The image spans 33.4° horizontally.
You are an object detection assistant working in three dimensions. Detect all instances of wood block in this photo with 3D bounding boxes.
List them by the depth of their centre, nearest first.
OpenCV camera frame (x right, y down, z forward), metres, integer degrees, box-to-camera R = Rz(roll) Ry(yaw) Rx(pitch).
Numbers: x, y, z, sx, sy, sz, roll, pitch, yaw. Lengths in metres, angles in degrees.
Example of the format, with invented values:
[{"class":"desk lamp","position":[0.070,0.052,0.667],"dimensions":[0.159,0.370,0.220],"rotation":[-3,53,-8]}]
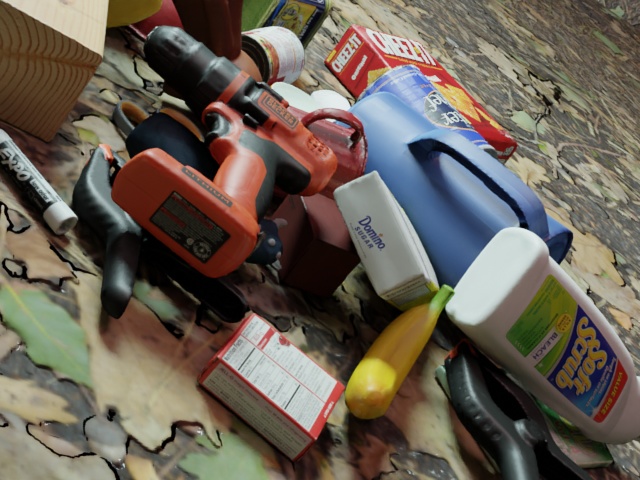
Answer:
[{"class":"wood block","position":[-0.231,-0.184,0.866],"dimensions":[0.090,0.090,0.206],"rotation":[28,28,-25]}]

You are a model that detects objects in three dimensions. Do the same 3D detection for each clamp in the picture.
[{"class":"clamp","position":[-0.135,-0.003,0.761],"dimensions":[0.172,0.039,0.120],"rotation":[48,21,25]},{"class":"clamp","position":[0.169,0.168,0.853],"dimensions":[0.164,0.036,0.210],"rotation":[17,33,-41]}]

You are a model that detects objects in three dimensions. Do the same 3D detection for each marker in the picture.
[{"class":"marker","position":[-0.214,-0.052,0.757],"dimensions":[0.121,0.020,0.020],"rotation":[48,27,17]}]

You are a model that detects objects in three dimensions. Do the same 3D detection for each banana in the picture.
[{"class":"banana","position":[0.052,0.093,0.816],"dimensions":[0.037,0.070,0.197],"rotation":[30,29,8]}]

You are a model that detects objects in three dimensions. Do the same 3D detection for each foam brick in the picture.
[{"class":"foam brick","position":[-0.006,0.001,0.905],"dimensions":[0.051,0.053,0.078],"rotation":[24,30,-30]}]

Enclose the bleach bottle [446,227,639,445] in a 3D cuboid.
[{"class":"bleach bottle","position":[0.224,0.100,0.934],"dimensions":[0.250,0.102,0.068],"rotation":[39,-3,-27]}]

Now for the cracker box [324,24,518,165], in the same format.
[{"class":"cracker box","position":[0.130,-0.172,1.341],"dimensions":[0.163,0.072,0.214],"rotation":[1,44,-53]}]

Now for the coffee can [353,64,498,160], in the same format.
[{"class":"coffee can","position":[0.114,-0.111,1.185],"dimensions":[0.102,0.103,0.140],"rotation":[-1,47,-53]}]

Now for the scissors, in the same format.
[{"class":"scissors","position":[-0.093,-0.054,0.922],"dimensions":[0.202,0.016,0.096],"rotation":[41,26,4]}]

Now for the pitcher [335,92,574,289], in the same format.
[{"class":"pitcher","position":[0.115,-0.038,1.022],"dimensions":[0.243,0.149,0.144],"rotation":[45,19,22]}]

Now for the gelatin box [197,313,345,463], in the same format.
[{"class":"gelatin box","position":[-0.033,0.100,0.737],"dimensions":[0.089,0.030,0.073],"rotation":[39,27,-1]}]

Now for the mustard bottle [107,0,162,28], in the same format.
[{"class":"mustard bottle","position":[-0.233,-0.288,1.056],"dimensions":[0.096,0.058,0.192],"rotation":[-15,52,-26]}]

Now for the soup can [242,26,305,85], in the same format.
[{"class":"soup can","position":[-0.064,-0.186,1.114],"dimensions":[0.068,0.069,0.102],"rotation":[42,25,5]}]

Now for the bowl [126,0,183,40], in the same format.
[{"class":"bowl","position":[-0.151,-0.253,1.123],"dimensions":[0.162,0.055,0.162],"rotation":[30,27,-17]}]

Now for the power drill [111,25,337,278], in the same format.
[{"class":"power drill","position":[-0.082,-0.071,0.797],"dimensions":[0.184,0.057,0.187],"rotation":[38,36,-7]}]

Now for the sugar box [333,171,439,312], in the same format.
[{"class":"sugar box","position":[0.059,0.007,0.891],"dimensions":[0.093,0.048,0.176],"rotation":[66,9,12]}]

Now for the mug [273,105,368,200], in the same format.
[{"class":"mug","position":[-0.009,-0.080,0.966],"dimensions":[0.081,0.117,0.093],"rotation":[20,52,-26]}]

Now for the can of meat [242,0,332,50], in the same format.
[{"class":"can of meat","position":[-0.050,-0.250,1.197],"dimensions":[0.083,0.102,0.057],"rotation":[1,45,-49]}]
